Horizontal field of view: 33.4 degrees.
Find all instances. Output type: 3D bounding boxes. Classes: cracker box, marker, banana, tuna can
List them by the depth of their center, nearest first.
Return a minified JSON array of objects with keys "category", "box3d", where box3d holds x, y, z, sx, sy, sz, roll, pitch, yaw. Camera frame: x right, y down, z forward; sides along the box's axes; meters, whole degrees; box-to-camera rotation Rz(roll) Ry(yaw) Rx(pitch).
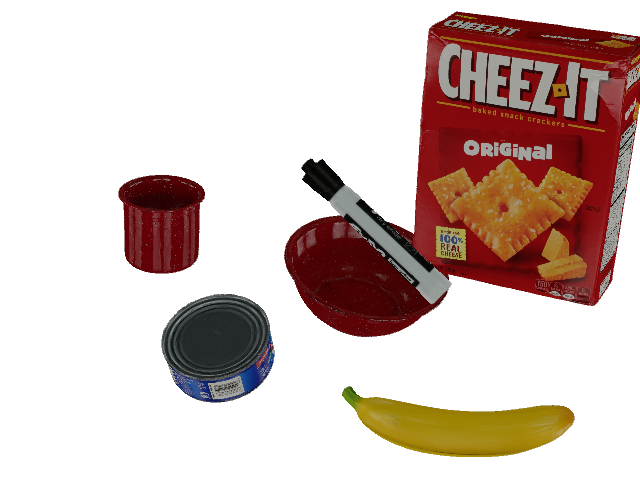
[{"category":"marker","box3d":[0.034,-0.008,0.680,0.121,0.020,0.020,44,4,4]},{"category":"tuna can","box3d":[-0.079,0.085,0.840,0.086,0.086,0.034,-5,-45,5]},{"category":"cracker box","box3d":[0.166,-0.066,0.874,0.164,0.214,0.072,14,28,24]},{"category":"banana","box3d":[0.117,0.149,0.878,0.197,0.037,0.069,7,35,-2]}]

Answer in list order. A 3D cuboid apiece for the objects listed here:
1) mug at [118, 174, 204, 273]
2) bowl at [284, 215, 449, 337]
[{"category":"mug","box3d":[-0.180,-0.022,1.177,0.093,0.081,0.117,-12,32,-29]},{"category":"bowl","box3d":[0.040,0.044,1.039,0.162,0.055,0.162,8,35,-6]}]
